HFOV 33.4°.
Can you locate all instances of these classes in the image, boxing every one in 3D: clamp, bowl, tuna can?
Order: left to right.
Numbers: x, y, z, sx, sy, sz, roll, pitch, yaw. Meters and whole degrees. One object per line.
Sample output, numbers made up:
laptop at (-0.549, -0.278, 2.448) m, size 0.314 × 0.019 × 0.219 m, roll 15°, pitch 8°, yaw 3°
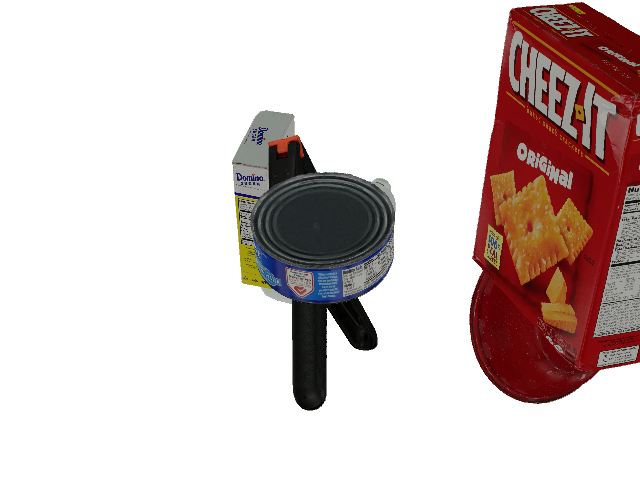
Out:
clamp at (-0.002, 0.019, 0.874) m, size 0.036 × 0.210 × 0.164 m, roll -11°, pitch 1°, yaw 20°
tuna can at (0.002, -0.002, 0.640) m, size 0.086 × 0.034 × 0.086 m, roll -2°, pitch 42°, yaw 2°
bowl at (0.219, 0.073, 0.976) m, size 0.161 × 0.162 × 0.055 m, roll 0°, pitch 1°, yaw -25°

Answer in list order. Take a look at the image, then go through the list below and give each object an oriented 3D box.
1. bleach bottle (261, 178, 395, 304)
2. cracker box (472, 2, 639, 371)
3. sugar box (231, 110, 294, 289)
bleach bottle at (0.022, -0.011, 1.343) m, size 0.103 × 0.068 × 0.250 m, roll 12°, pitch 35°, yaw 22°
cracker box at (0.183, -0.040, 0.759) m, size 0.072 × 0.214 × 0.164 m, roll -9°, pitch 33°, yaw -18°
sugar box at (-0.057, -0.042, 1.135) m, size 0.048 × 0.176 × 0.093 m, roll 9°, pitch 44°, yaw 13°
